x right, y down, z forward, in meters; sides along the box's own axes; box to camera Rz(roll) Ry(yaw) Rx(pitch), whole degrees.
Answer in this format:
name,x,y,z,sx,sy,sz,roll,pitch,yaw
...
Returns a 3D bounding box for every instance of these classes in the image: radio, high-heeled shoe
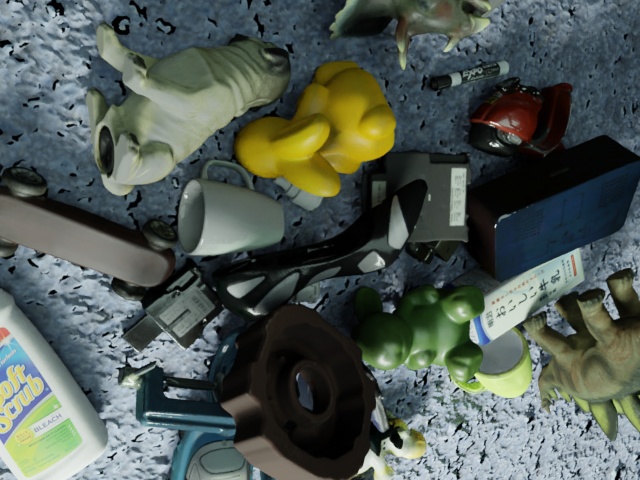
name,x,y,z,sx,sy,sz,roll,pitch,yaw
radio,0.316,-0.040,0.737,0.230,0.073,0.130,-21,133,-9
high-heeled shoe,-0.001,-0.002,0.601,0.145,0.086,0.248,36,95,-24

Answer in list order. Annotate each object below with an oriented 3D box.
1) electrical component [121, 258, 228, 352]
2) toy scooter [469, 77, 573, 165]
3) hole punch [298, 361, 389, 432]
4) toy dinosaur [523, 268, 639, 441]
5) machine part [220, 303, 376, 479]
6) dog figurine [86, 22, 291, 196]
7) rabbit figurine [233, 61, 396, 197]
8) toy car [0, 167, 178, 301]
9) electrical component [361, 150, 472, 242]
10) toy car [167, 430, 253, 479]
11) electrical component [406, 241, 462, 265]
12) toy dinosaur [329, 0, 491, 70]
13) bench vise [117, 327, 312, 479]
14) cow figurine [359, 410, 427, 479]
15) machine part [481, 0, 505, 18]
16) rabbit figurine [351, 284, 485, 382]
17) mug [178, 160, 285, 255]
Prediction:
name,x,y,z,sx,sy,sz,roll,pitch,yaw
electrical component,-0.170,0.084,0.613,0.119,0.048,0.074,-38,115,-12
toy scooter,0.288,-0.167,0.736,0.184,0.075,0.135,17,97,-30
hole punch,0.020,0.194,0.686,0.092,0.142,0.115,-22,123,-13
toy dinosaur,0.380,0.172,0.745,0.105,0.471,0.198,-26,73,-8
machine part,-0.018,0.157,0.547,0.179,0.179,0.056,34,133,-28
dog figurine,-0.126,-0.127,0.557,0.190,0.121,0.172,-7,141,-40
rabbit figurine,-0.009,-0.107,0.591,0.173,0.162,0.121,-15,123,-2
toy car,-0.246,-0.005,0.551,0.202,0.053,0.089,24,112,-27
electrical component,0.119,-0.056,0.678,0.134,0.058,0.114,2,97,3
toy car,-0.125,0.290,0.659,0.109,0.103,0.161,4,104,-26
electrical component,0.164,-0.013,0.741,0.102,0.045,0.078,-59,146,3
toy dinosaur,0.003,-0.346,0.542,0.404,0.131,0.192,35,88,-21
bench vise,-0.098,0.184,0.579,0.240,0.224,0.129,19,137,-33
cow figurine,0.072,0.291,0.769,0.167,0.068,0.098,-18,105,-20
machine part,0.225,-0.341,0.658,0.243,0.079,0.079,-42,116,-10
rabbit figurine,0.106,0.108,0.684,0.170,0.159,0.121,-4,105,-42
mug,-0.097,-0.033,0.605,0.107,0.081,0.109,7,68,-35
